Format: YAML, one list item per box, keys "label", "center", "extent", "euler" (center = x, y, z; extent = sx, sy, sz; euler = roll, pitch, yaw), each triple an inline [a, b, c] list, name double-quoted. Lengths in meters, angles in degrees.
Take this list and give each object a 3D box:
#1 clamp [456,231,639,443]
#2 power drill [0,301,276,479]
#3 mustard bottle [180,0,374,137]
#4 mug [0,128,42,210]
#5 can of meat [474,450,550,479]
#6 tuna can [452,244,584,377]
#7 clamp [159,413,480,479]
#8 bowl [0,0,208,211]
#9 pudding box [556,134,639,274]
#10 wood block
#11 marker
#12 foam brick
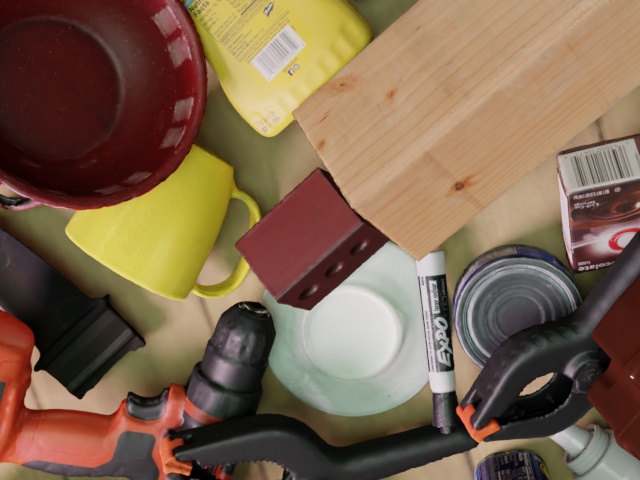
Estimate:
- label: "clamp"
  center: [0.170, 0.078, 0.668]
  extent: [0.171, 0.039, 0.120]
  euler: [-37, 114, 9]
- label: "power drill"
  center: [-0.136, 0.107, 0.710]
  extent: [0.187, 0.057, 0.184]
  euler: [17, 105, -12]
- label: "mustard bottle"
  center: [-0.063, -0.163, 0.665]
  extent: [0.096, 0.058, 0.191]
  euler: [-42, 95, 19]
- label: "mug"
  center: [-0.221, -0.064, 0.695]
  extent: [0.082, 0.093, 0.117]
  euler: [-30, 126, 16]
- label: "can of meat"
  center: [0.136, 0.200, 0.706]
  extent: [0.057, 0.084, 0.102]
  euler: [-13, 100, 8]
- label: "tuna can"
  center: [0.130, 0.048, 0.701]
  extent: [0.086, 0.033, 0.086]
  euler: [1, 102, 6]
- label: "clamp"
  center: [-0.011, 0.178, 0.714]
  extent: [0.209, 0.036, 0.165]
  euler: [14, 106, -20]
- label: "bowl"
  center: [-0.150, -0.095, 0.630]
  extent: [0.161, 0.055, 0.162]
  euler: [3, 84, -30]
- label: "pudding box"
  center: [0.204, -0.026, 0.651]
  extent: [0.113, 0.039, 0.090]
  euler: [-10, 143, 10]
- label: "wood block"
  center: [0.099, -0.096, 0.629]
  extent: [0.206, 0.090, 0.090]
  euler: [-40, 51, 12]
- label: "marker"
  center: [0.079, 0.068, 0.704]
  extent: [0.020, 0.020, 0.121]
  euler: [-6, 92, 7]
- label: "foam brick"
  center: [-0.005, 0.001, 0.687]
  extent: [0.078, 0.053, 0.051]
  euler: [-42, 67, 12]
